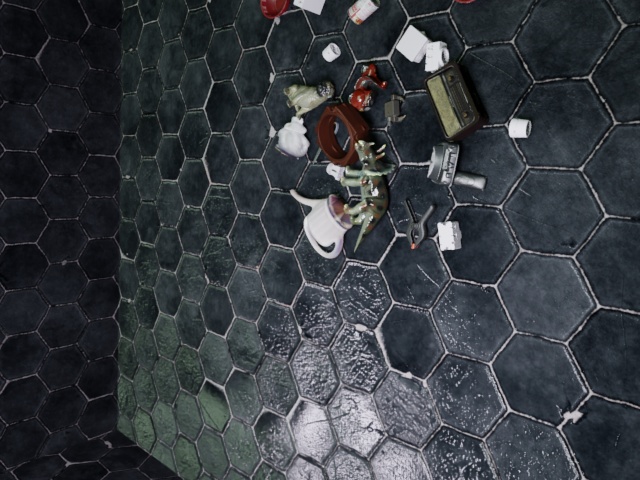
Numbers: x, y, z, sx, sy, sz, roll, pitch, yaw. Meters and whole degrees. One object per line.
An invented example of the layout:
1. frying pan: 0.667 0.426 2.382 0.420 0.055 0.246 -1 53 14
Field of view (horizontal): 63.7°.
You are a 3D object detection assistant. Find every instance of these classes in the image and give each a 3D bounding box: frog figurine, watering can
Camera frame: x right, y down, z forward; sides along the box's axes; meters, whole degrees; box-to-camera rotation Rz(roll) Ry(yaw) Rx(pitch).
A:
1. frog figurine: -0.101 -0.417 2.092 0.137 0.124 0.158 28 105 2
2. watering can: 0.006 -0.101 2.012 0.221 0.104 0.352 -40 67 35
